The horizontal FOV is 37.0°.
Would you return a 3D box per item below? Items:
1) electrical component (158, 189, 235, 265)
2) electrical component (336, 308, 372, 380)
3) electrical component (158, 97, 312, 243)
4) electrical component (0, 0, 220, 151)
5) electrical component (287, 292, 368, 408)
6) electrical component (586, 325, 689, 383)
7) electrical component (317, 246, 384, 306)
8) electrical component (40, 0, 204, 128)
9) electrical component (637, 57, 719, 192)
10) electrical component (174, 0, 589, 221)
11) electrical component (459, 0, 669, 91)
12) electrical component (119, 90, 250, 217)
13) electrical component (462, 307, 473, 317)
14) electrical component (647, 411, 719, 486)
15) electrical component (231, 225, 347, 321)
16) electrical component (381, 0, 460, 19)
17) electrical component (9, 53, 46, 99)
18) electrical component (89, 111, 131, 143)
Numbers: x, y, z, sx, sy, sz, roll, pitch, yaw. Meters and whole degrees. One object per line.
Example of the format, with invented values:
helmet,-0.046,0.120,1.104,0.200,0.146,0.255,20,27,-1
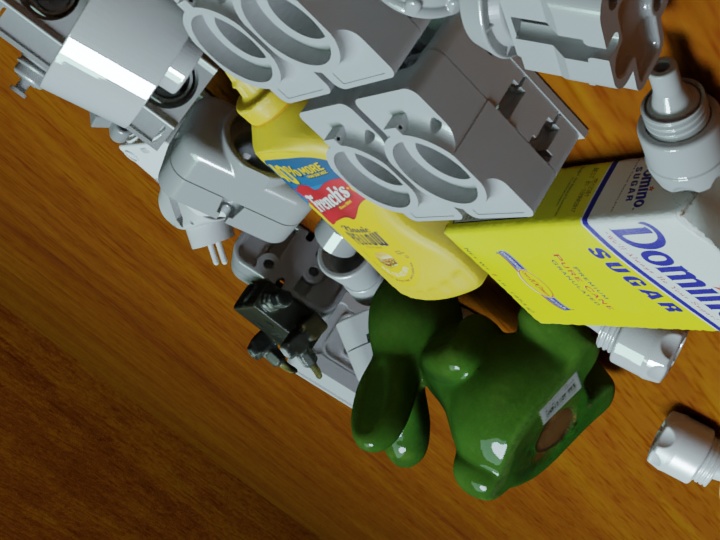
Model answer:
electrical component,-0.125,-0.042,0.870,0.077,0.043,0.079,-3,107,61
electrical component,0.021,0.061,0.847,0.095,0.054,0.059,37,-150,-81
electrical component,-0.073,-0.066,0.693,0.095,0.053,0.059,24,140,-18
electrical component,-0.147,-0.140,0.641,0.121,0.078,0.063,37,-176,-13
electrical component,0.001,0.079,0.957,0.113,0.078,0.057,31,160,3
electrical component,0.157,0.035,0.629,0.062,0.043,0.043,28,162,20
electrical component,0.000,0.000,0.810,0.044,0.044,0.065,22,164,30
electrical component,-0.112,-0.125,0.562,0.060,0.108,0.108,32,164,-18
electrical component,0.129,-0.061,0.435,0.035,0.035,0.061,18,155,39
electrical component,0.003,-0.098,0.507,0.186,0.060,0.105,41,161,-25
electrical component,0.073,-0.101,0.384,0.057,0.058,0.078,18,158,31
electrical component,-0.115,-0.081,0.774,0.100,0.048,0.100,43,160,-29
electrical component,0.073,0.057,0.833,0.048,0.048,0.062,28,169,14
electrical component,0.236,0.129,0.747,0.062,0.043,0.043,27,162,12
electrical component,-0.056,-0.001,0.879,0.095,0.053,0.059,32,162,0
electrical component,0.028,-0.129,0.407,0.048,0.048,0.062,31,156,4
electrical component,-0.201,-0.147,0.706,0.040,0.078,0.040,37,177,2
electrical component,-0.156,-0.125,0.712,0.048,0.066,0.055,-2,164,-27
